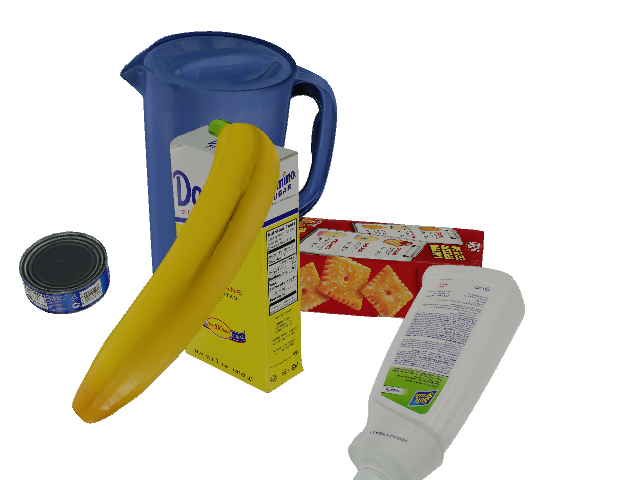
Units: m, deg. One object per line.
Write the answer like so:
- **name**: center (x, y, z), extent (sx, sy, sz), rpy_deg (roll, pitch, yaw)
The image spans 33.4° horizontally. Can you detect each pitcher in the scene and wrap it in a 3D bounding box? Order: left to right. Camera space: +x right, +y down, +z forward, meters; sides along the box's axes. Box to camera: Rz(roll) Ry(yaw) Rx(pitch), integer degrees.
- **pitcher**: center (-0.086, -0.056, 0.966), extent (0.149, 0.243, 0.144), rpy_deg (30, 39, 34)

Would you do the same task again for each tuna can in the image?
- **tuna can**: center (-0.252, 0.032, 1.058), extent (0.086, 0.034, 0.086), rpy_deg (0, 44, 0)

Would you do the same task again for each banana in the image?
- **banana**: center (-0.063, 0.006, 0.550), extent (0.037, 0.197, 0.070), rpy_deg (37, -35, -21)

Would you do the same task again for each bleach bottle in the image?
- **bleach bottle**: center (0.088, 0.125, 0.925), extent (0.103, 0.068, 0.250), rpy_deg (3, 41, 37)

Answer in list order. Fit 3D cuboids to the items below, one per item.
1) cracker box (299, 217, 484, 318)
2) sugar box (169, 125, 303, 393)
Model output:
- **cracker box**: center (0.065, 0.031, 1.144), extent (0.214, 0.072, 0.164), rpy_deg (5, 14, 9)
- **sugar box**: center (-0.060, 0.013, 0.769), extent (0.093, 0.176, 0.048), rpy_deg (19, 34, 37)
